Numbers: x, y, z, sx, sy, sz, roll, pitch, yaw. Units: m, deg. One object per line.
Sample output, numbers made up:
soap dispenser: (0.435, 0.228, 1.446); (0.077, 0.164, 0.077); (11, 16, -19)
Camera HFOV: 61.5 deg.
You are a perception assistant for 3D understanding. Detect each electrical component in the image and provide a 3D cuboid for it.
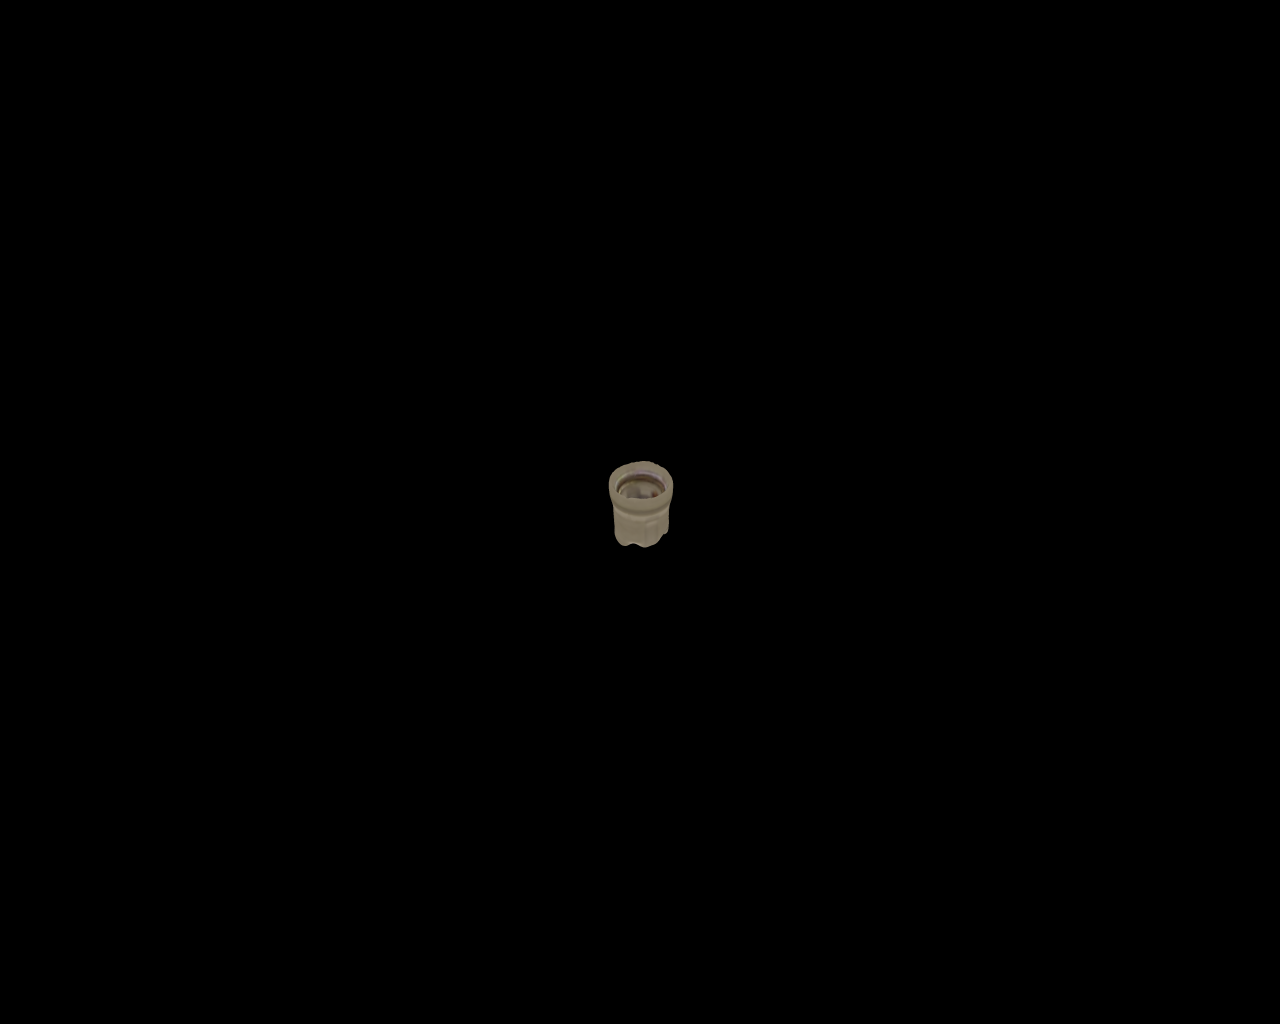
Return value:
electrical component: (0.001, -0.003, 0.650); (0.040, 0.046, 0.040); (0, 41, 0)
